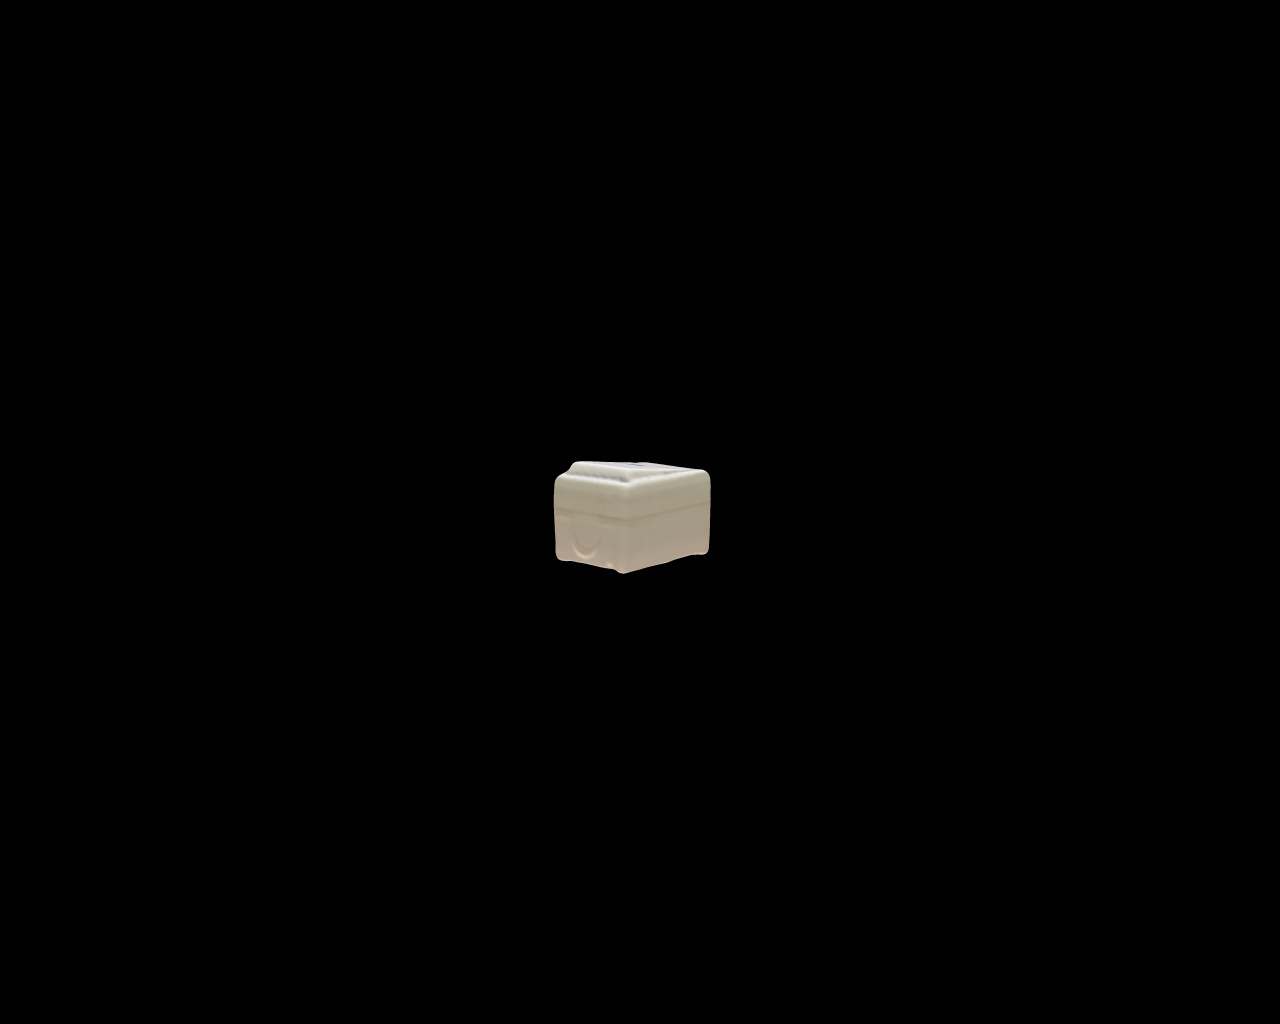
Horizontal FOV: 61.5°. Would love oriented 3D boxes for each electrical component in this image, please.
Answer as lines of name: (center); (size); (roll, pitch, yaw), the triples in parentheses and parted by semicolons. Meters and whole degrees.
electrical component: (0.001, -0.003, 0.650); (0.062, 0.061, 0.096); (10, 15, 42)
